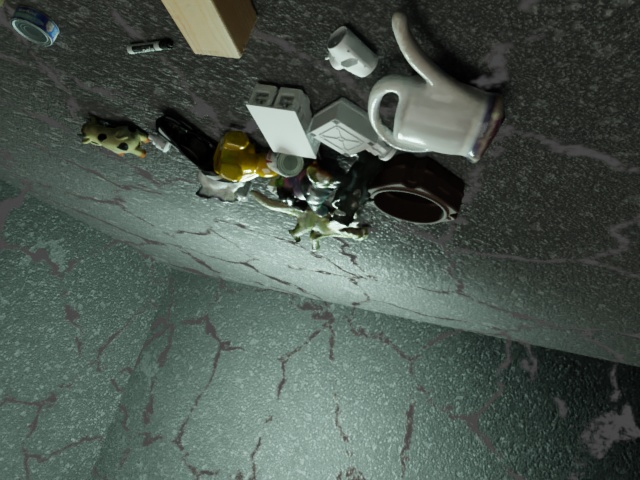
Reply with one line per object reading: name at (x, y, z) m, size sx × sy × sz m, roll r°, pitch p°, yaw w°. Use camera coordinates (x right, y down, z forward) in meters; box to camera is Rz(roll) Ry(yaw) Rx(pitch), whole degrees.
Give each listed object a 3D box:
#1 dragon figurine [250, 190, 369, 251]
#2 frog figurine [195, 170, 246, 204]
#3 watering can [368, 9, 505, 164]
dragon figurine at (0.005, -0.079, 1.572) m, size 0.241 × 0.125 × 0.405 m, roll -18°, pitch 147°, yaw 34°
frog figurine at (-0.279, -0.195, 1.481) m, size 0.137 × 0.125 × 0.156 m, roll 26°, pitch 126°, yaw 1°
watering can at (0.190, -0.224, 0.836) m, size 0.224 × 0.105 × 0.342 m, roll 15°, pitch 163°, yaw 6°
